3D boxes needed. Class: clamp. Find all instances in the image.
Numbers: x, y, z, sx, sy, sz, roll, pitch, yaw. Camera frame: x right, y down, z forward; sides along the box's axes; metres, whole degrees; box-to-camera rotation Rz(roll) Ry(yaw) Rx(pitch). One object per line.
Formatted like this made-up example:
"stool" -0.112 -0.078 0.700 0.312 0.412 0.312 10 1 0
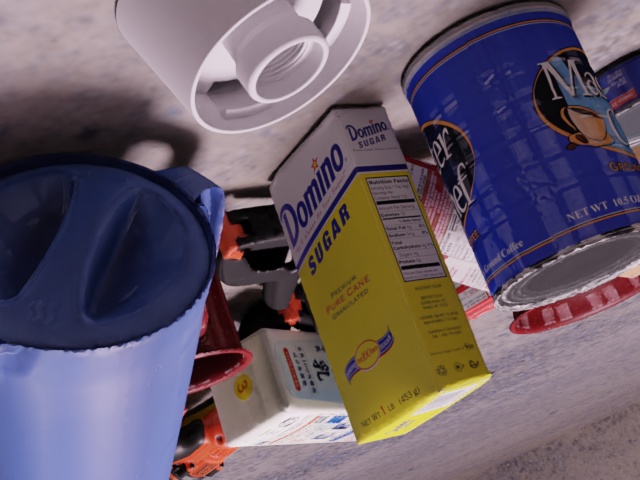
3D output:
"clamp" -0.025 0.083 0.949 0.120 0.039 0.172 -13 163 -21
"clamp" -0.005 0.001 0.750 0.165 0.036 0.209 -27 163 15

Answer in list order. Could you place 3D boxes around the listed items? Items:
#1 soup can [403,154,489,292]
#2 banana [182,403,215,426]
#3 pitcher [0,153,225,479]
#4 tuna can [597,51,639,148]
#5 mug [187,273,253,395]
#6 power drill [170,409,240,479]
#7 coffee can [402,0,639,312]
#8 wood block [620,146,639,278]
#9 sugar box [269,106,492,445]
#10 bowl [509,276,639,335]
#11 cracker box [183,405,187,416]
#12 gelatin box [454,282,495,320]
"soup can" 0.084 -0.010 0.693 0.102 0.068 0.069 19 154 -3
"banana" -0.129 0.199 1.160 0.198 0.037 0.069 -29 159 24
"pitcher" -0.127 0.076 0.597 0.149 0.145 0.243 -1 137 -14
"tuna can" 0.215 -0.094 0.716 0.086 0.034 0.086 -18 161 -7
"mug" -0.099 0.054 0.731 0.093 0.081 0.117 -13 160 -20
"power drill" -0.190 0.221 1.088 0.187 0.057 0.185 4 146 -35
"coffee can" 0.117 -0.045 0.591 0.102 0.140 0.103 -18 161 -7
"wood block" 0.289 -0.057 0.805 0.206 0.090 0.090 -33 156 33
"sugar box" 0.029 0.020 0.624 0.048 0.176 0.093 -9 157 -35
"bowl" 0.258 0.039 1.081 0.162 0.055 0.162 -18 160 -7
"cracker box" -0.232 0.173 0.900 0.213 0.072 0.164 -19 165 -23
"gelatin box" 0.121 0.006 0.806 0.030 0.089 0.073 -3 155 -47
